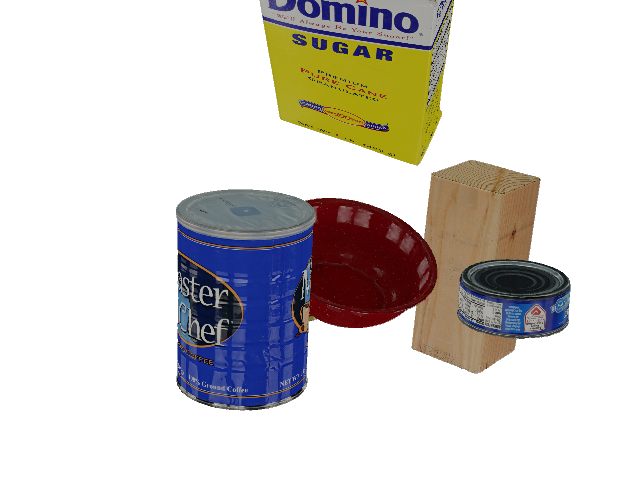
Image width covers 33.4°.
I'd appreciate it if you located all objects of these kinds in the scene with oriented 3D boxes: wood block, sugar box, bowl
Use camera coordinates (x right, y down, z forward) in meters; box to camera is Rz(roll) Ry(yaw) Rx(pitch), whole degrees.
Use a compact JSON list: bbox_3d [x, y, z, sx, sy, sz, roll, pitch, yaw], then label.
[{"bbox_3d":[0.170,0.027,1.173,0.090,0.206,0.090,19,25,34],"label":"wood block"},{"bbox_3d":[0.019,-0.105,0.559,0.093,0.048,0.176,19,-16,10],"label":"sugar box"},{"bbox_3d":[0.024,0.031,0.993,0.162,0.055,0.162,10,38,-8],"label":"bowl"}]

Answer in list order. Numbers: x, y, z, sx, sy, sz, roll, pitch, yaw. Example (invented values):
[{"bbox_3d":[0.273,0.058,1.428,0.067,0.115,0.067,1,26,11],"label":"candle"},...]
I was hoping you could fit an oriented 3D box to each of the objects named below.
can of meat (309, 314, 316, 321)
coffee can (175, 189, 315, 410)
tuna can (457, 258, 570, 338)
[{"bbox_3d":[-0.039,0.053,1.265,0.101,0.084,0.058,-11,19,-35],"label":"can of meat"},{"bbox_3d":[-0.058,0.042,0.807,0.103,0.140,0.103,2,19,-1],"label":"coffee can"},{"bbox_3d":[0.149,0.043,0.824,0.086,0.034,0.086,0,19,0],"label":"tuna can"}]
